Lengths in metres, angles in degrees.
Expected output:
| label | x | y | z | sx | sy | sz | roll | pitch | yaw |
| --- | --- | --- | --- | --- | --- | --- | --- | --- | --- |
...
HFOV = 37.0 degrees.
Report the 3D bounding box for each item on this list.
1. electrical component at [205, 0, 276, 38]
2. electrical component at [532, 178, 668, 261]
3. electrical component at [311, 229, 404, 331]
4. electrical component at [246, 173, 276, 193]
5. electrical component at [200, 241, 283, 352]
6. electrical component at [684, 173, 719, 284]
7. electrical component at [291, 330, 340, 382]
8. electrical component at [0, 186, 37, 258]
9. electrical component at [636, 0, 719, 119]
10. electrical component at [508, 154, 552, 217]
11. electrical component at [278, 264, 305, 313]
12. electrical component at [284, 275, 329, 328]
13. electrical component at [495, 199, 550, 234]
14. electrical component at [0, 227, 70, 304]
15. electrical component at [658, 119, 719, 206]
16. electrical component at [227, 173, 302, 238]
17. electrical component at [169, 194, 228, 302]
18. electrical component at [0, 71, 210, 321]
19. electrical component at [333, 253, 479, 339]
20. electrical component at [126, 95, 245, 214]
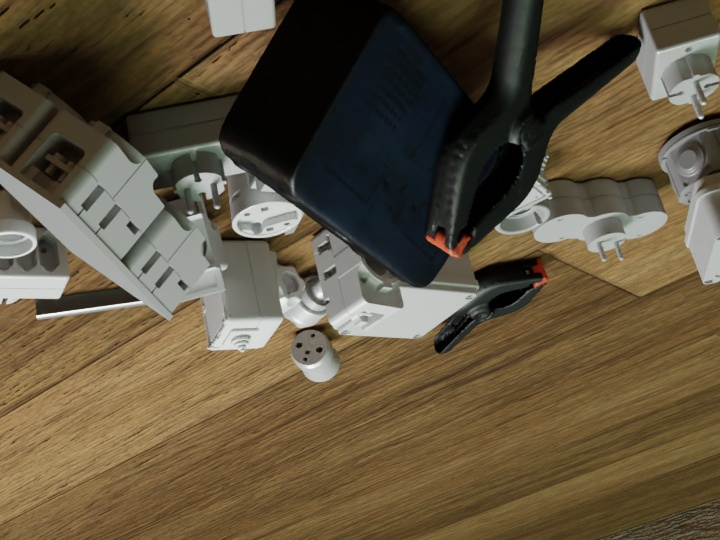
| label | x | y | z | sx | sy | sz | roll | pitch | yaw |
| --- | --- | --- | --- | --- | --- | --- | --- | --- | --- |
| electrical component | -0.090 | -0.173 | 0.601 | 0.076 | 0.047 | 0.083 | -11 | 155 | -7 |
| electrical component | 0.224 | -0.041 | 0.999 | 0.138 | 0.073 | 0.052 | -3 | 153 | -21 |
| electrical component | 0.000 | 0.000 | 0.955 | 0.050 | 0.089 | 0.056 | 11 | 145 | -41 |
| electrical component | -0.044 | -0.087 | 0.792 | 0.057 | 0.058 | 0.078 | 3 | 150 | -25 |
| electrical component | -0.104 | 0.028 | 0.954 | 0.061 | 0.096 | 0.061 | -1 | 152 | -26 |
| electrical component | 0.334 | -0.041 | 0.947 | 0.078 | 0.057 | 0.113 | -15 | 155 | 4 |
| electrical component | -0.049 | 0.094 | 1.178 | 0.045 | 0.045 | 0.055 | -16 | 154 | 6 |
| electrical component | -0.262 | -0.038 | 0.798 | 0.040 | 0.046 | 0.040 | -11 | 155 | -5 |
| electrical component | 0.237 | -0.146 | 0.783 | 0.047 | 0.076 | 0.065 | -15 | 154 | 4 |
| electrical component | 0.108 | -0.080 | 0.876 | 0.096 | 0.061 | 0.062 | -26 | 152 | 25 |
| electrical component | -0.085 | 0.024 | 1.018 | 0.043 | 0.043 | 0.062 | 13 | 146 | -43 |
| electrical component | -0.045 | 0.026 | 1.041 | 0.043 | 0.043 | 0.062 | 6 | 148 | -35 |
| electrical component | 0.136 | -0.063 | 0.941 | 0.055 | 0.047 | 0.055 | -11 | 155 | -5 |
| electrical component | -0.287 | 0.003 | 0.870 | 0.083 | 0.047 | 0.075 | 2 | 150 | -29 |
| electrical component | 0.311 | -0.095 | 0.957 | 0.080 | 0.051 | 0.080 | -11 | 155 | -5 |
| electrical component | -0.077 | -0.059 | 0.845 | 0.055 | 0.047 | 0.055 | -11 | 155 | -5 |
| electrical component | -0.137 | -0.017 | 0.879 | 0.042 | 0.081 | 0.064 | -15 | 177 | 4 |
| electrical component | -0.181 | -0.048 | 0.733 | 0.060 | 0.105 | 0.186 | -53 | 158 | -13 |
| electrical component | 0.040 | 0.019 | 1.053 | 0.109 | 0.056 | 0.109 | 6 | 149 | -35 |
| electrical component | -0.116 | -0.074 | 0.761 | 0.083 | 0.075 | 0.047 | -12 | 155 | -4 |
